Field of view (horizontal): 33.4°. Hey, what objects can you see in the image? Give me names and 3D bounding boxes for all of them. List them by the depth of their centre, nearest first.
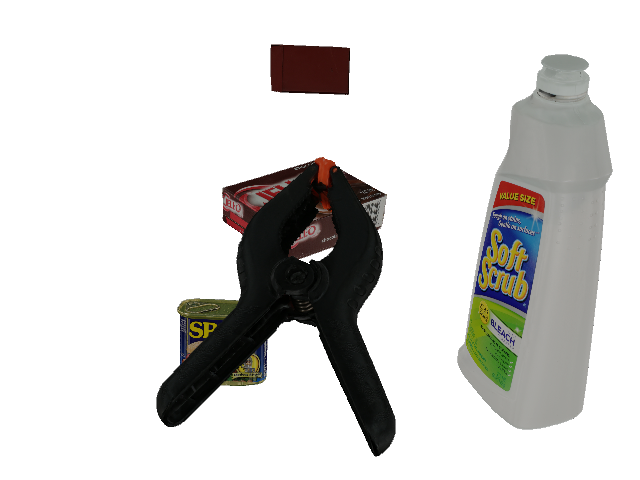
[{"bbox_3d":[-0.002,0.034,0.561,0.120,0.171,0.039,16,-28,10],"label":"clamp"},{"bbox_3d":[0.143,-0.002,0.706,0.068,0.251,0.103,-11,31,-18],"label":"bleach bottle"},{"bbox_3d":[-0.014,-0.028,0.913,0.113,0.039,0.090,-18,36,-36],"label":"pudding box"},{"bbox_3d":[-0.012,-0.186,1.162,0.078,0.051,0.053,0,11,-16],"label":"foam brick"},{"bbox_3d":[-0.108,0.114,1.190,0.102,0.084,0.057,2,14,3],"label":"can of meat"}]
